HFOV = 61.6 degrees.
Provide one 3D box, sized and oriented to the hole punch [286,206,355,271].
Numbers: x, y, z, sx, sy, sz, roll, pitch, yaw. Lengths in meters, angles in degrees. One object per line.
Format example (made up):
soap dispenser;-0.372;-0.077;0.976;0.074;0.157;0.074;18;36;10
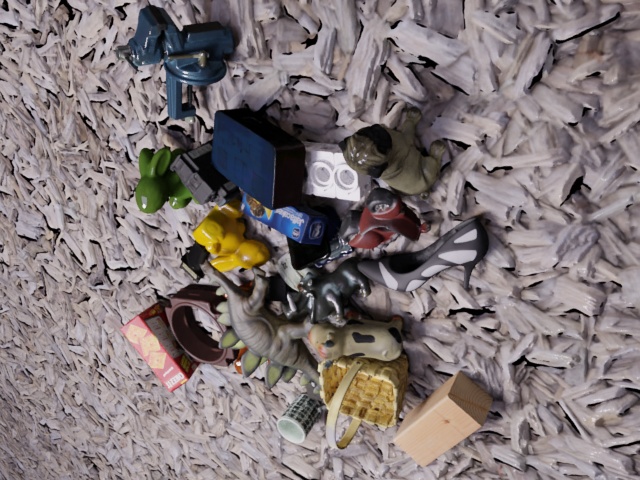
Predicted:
hole punch;-0.002;-0.003;1.107;0.142;0.092;0.116;-26;71;41

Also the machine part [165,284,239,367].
machine part;-0.293;0.221;1.392;0.201;0.087;0.201;2;117;30

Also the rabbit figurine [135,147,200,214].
rabbit figurine;-0.332;-0.126;1.174;0.121;0.170;0.158;2;117;30

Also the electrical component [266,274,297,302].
electrical component;-0.097;0.110;1.243;0.094;0.021;0.063;2;106;7

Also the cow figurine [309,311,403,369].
cow figurine;0.073;0.208;1.105;0.195;0.127;0.085;5;115;5

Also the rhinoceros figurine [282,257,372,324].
rhinoceros figurine;0.014;0.108;1.097;0.190;0.073;0.112;-32;99;-1

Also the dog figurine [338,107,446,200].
dog figurine;0.120;-0.118;0.893;0.121;0.190;0.172;-35;96;39

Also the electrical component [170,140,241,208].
electrical component;-0.232;-0.136;1.145;0.134;0.115;0.058;50;131;1

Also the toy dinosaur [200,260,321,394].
toy dinosaur;-0.098;0.219;1.198;0.471;0.105;0.198;43;96;-11

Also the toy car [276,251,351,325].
toy car;-0.012;0.107;1.179;0.201;0.056;0.073;49;129;0

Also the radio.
radio;-0.124;-0.163;1.043;0.230;0.073;0.131;36;129;38

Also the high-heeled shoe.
high-heeled shoe;0.183;0.018;0.998;0.249;0.086;0.145;6;117;22

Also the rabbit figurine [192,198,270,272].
rabbit figurine;-0.200;0.012;1.210;0.173;0.122;0.162;34;133;-12

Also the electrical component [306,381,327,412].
electrical component;-0.002;0.370;1.321;0.078;0.045;0.102;8;118;26

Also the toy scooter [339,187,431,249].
toy scooter;0.125;-0.027;1.005;0.135;0.075;0.184;20;151;-15

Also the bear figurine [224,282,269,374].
bear figurine;-0.162;0.199;1.280;0.120;0.132;0.195;-10;116;3

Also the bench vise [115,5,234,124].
bench vise;-0.271;-0.318;1.026;0.129;0.224;0.240;44;144;23

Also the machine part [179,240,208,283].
machine part;-0.308;0.045;1.338;0.084;0.039;0.138;43;131;15

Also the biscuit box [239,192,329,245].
biscuit box;-0.076;-0.052;1.080;0.203;0.063;0.059;26;104;40
